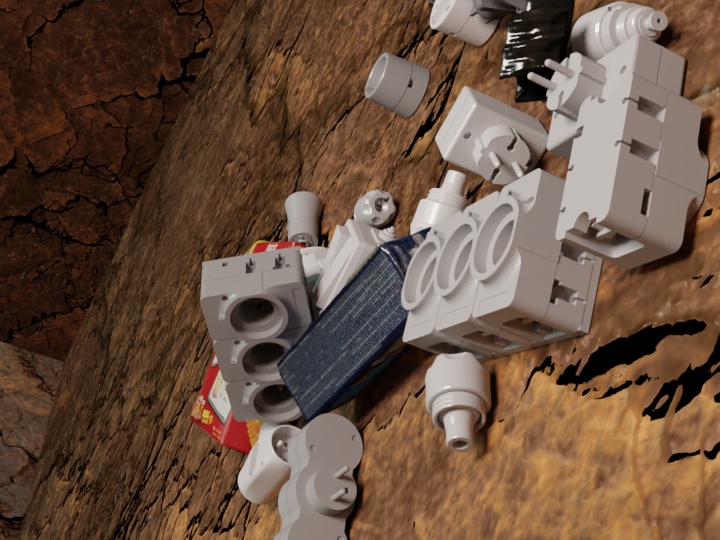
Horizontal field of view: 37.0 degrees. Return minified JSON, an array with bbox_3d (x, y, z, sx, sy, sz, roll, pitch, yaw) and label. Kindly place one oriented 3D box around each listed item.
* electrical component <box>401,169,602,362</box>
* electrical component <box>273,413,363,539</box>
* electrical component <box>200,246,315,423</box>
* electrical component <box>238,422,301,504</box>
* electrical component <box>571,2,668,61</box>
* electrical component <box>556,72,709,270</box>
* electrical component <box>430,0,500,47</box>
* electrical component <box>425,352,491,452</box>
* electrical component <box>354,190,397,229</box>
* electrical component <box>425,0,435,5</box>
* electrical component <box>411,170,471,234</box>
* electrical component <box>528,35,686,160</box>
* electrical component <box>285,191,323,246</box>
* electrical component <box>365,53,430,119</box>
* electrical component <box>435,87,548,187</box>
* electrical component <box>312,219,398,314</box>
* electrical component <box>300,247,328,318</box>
[{"bbox_3d":[0.088,0.002,0.699,0.150,0.062,0.089,-28,44,64],"label":"electrical component"},{"bbox_3d":[-0.027,0.176,0.849,0.073,0.052,0.138,-46,29,50],"label":"electrical component"},{"bbox_3d":[-0.084,0.063,0.972,0.061,0.089,0.150,-98,-2,-53],"label":"electrical component"},{"bbox_3d":[-0.079,0.170,1.021,0.077,0.043,0.079,-53,23,41],"label":"electrical component"},{"bbox_3d":[0.166,-0.149,0.680,0.040,0.040,0.078,-70,18,-6],"label":"electrical component"},{"bbox_3d":[0.151,-0.052,0.588,0.050,0.056,0.089,-30,42,63],"label":"electrical component"},{"bbox_3d":[0.097,-0.232,0.963,0.055,0.047,0.055,-55,22,36],"label":"electrical component"},{"bbox_3d":[0.064,0.088,0.701,0.043,0.043,0.062,-52,25,41],"label":"electrical component"},{"bbox_3d":[0.010,-0.055,1.034,0.061,0.035,0.035,153,136,-68],"label":"electrical component"},{"bbox_3d":[0.088,-0.312,1.032,0.113,0.078,0.057,-65,21,11],"label":"electrical component"},{"bbox_3d":[0.067,-0.047,0.845,0.062,0.043,0.043,-69,18,-6],"label":"electrical component"},{"bbox_3d":[0.139,-0.107,0.653,0.083,0.076,0.047,-32,40,62],"label":"electrical component"},{"bbox_3d":[-0.065,-0.053,1.241,0.044,0.044,0.065,-52,29,41],"label":"electrical component"},{"bbox_3d":[0.037,-0.187,1.086,0.055,0.047,0.055,-55,22,36],"label":"electrical component"},{"bbox_3d":[0.098,-0.085,0.763,0.047,0.066,0.076,-61,20,23],"label":"electrical component"},{"bbox_3d":[0.000,0.000,0.957,0.096,0.061,0.061,-63,19,17],"label":"electrical component"},{"bbox_3d":[-0.042,0.023,1.026,0.080,0.080,0.051,-61,24,21],"label":"electrical component"}]
